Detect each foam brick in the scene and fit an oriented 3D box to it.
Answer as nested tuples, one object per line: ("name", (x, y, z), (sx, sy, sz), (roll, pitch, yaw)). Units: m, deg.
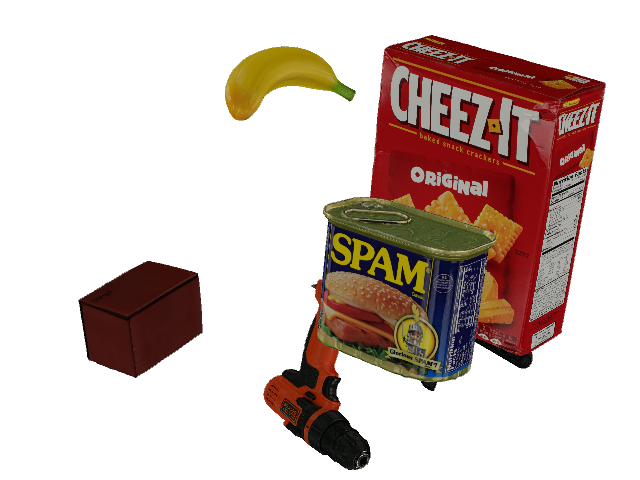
("foam brick", (-0.133, 0.057, 0.799), (0.053, 0.051, 0.078), (14, 30, 33))

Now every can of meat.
("can of meat", (0.047, 0.028, 0.633), (0.102, 0.084, 0.057), (19, 23, 36))

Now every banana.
("banana", (-0.037, -0.149, 0.979), (0.070, 0.037, 0.197), (37, 30, 20))

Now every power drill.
("power drill", (0.019, 0.153, 1.249), (0.057, 0.188, 0.185), (15, 11, -43))

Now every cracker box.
("cracker box", (0.120, -0.037, 0.843), (0.164, 0.214, 0.071), (24, 33, 36))

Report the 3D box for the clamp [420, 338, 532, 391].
("clamp", (0.136, 0.078, 1.078), (0.120, 0.171, 0.039), (1, -45, -19))
